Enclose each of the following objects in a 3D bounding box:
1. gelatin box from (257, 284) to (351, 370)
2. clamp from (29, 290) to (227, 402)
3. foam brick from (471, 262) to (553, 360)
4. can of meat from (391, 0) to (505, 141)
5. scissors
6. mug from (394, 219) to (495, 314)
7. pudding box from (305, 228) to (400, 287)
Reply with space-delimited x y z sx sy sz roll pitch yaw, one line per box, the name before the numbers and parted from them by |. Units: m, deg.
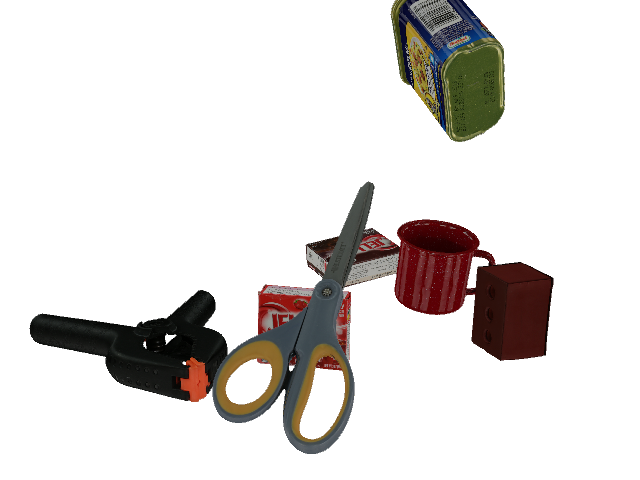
gelatin box | -0.016 0.084 1.032 0.089 0.073 0.030 4 15 10
clamp | -0.126 0.081 0.865 0.164 0.036 0.210 -11 16 -31
foam brick | 0.176 0.065 0.986 0.051 0.078 0.053 -6 18 -24
can of meat | 0.103 -0.140 0.840 0.057 0.084 0.102 -24 -38 -7
scissors | -0.015 0.043 0.682 0.096 0.201 0.016 -2 -37 7
mug | 0.141 0.033 1.217 0.117 0.081 0.093 5 25 -1
pudding box | 0.049 0.024 1.488 0.113 0.039 0.090 -16 27 -23
